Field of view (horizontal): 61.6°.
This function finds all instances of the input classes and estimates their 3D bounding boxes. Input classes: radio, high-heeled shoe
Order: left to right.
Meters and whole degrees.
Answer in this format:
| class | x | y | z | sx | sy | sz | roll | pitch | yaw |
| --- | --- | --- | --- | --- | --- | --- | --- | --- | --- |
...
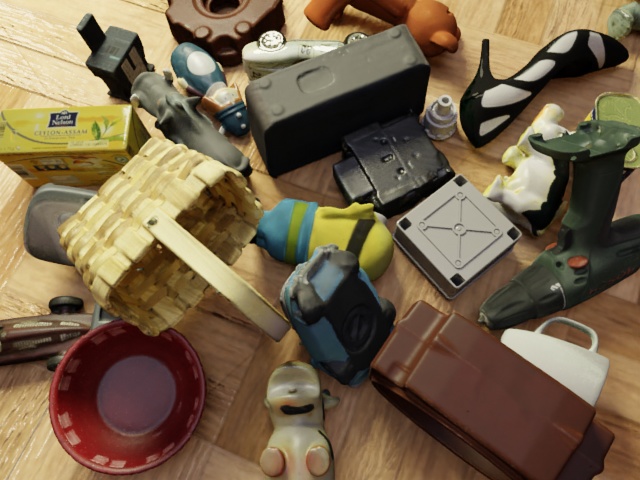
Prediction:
| class | x | y | z | sx | sy | sz | roll | pitch | yaw |
| --- | --- | --- | --- | --- | --- | --- | --- | --- | --- |
| radio | 0.022 | -0.175 | 0.684 | 0.230 | 0.131 | 0.073 | -24 | 71 | -6 |
| high-heeled shoe | 0.305 | -0.195 | 0.717 | 0.249 | 0.086 | 0.145 | -2 | 92 | -8 |

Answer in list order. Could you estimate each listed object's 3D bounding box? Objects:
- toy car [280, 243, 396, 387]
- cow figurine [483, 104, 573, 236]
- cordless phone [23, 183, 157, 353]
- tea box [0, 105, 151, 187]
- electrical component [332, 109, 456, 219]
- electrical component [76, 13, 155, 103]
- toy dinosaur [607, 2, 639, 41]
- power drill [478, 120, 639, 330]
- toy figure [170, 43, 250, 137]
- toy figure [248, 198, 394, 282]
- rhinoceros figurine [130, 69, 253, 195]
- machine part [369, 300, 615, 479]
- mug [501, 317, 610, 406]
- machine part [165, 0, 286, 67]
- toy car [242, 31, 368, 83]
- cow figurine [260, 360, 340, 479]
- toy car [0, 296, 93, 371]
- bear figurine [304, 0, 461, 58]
| class | x | y | z | sx | sy | sz | roll | pitch | yaw |
| --- | --- | --- | --- | --- | --- | --- | --- | --- | --- |
| toy car | 0.006 | 0.080 | 0.596 | 0.103 | 0.161 | 0.109 | 6 | 49 | 48 |
| cow figurine | 0.280 | -0.090 | 0.671 | 0.098 | 0.068 | 0.167 | 33 | 78 | 9 |
| cordless phone | -0.275 | 0.036 | 0.632 | 0.146 | 0.089 | 0.184 | 11 | 77 | -24 |
| tea box | -0.313 | -0.120 | 0.699 | 0.170 | 0.098 | 0.068 | -2 | 69 | 1 |
| electrical component | 0.087 | -0.092 | 0.689 | 0.134 | 0.058 | 0.115 | -26 | 68 | -8 |
| electrical component | -0.281 | -0.254 | 0.738 | 0.048 | 0.119 | 0.075 | 19 | 69 | 10 |
| toy dinosaur | 0.516 | -0.312 | 0.725 | 0.192 | 0.131 | 0.405 | -11 | 60 | -19 |
| power drill | 0.273 | -0.016 | 0.586 | 0.232 | 0.086 | 0.207 | -17 | 112 | -11 |
| toy figure | -0.149 | -0.206 | 0.744 | 0.064 | 0.057 | 0.154 | -42 | 76 | 4 |
| toy figure | -0.001 | 0.000 | 0.647 | 0.180 | 0.082 | 0.089 | 8 | 81 | 1 |
| rhinoceros figurine | -0.169 | -0.136 | 0.691 | 0.073 | 0.112 | 0.190 | -42 | 80 | -10 |
| machine part | 0.146 | 0.157 | 0.512 | 0.202 | 0.201 | 0.087 | 37 | 77 | 15 |
| mug | 0.247 | 0.131 | 0.583 | 0.107 | 0.080 | 0.109 | 23 | 76 | 21 |
| machine part | -0.142 | -0.347 | 0.800 | 0.179 | 0.056 | 0.179 | -1 | 68 | 3 |
| toy car | -0.006 | -0.242 | 0.742 | 0.202 | 0.073 | 0.056 | 3 | 66 | 5 |
| cow figurine | -0.018 | 0.222 | 0.551 | 0.086 | 0.127 | 0.195 | -5 | 83 | 2 |
| toy car | -0.369 | 0.119 | 0.635 | 0.202 | 0.053 | 0.089 | -8 | 66 | 1 |
| bear figurine | 0.097 | -0.310 | 0.757 | 0.196 | 0.132 | 0.120 | 39 | 36 | -14 |
